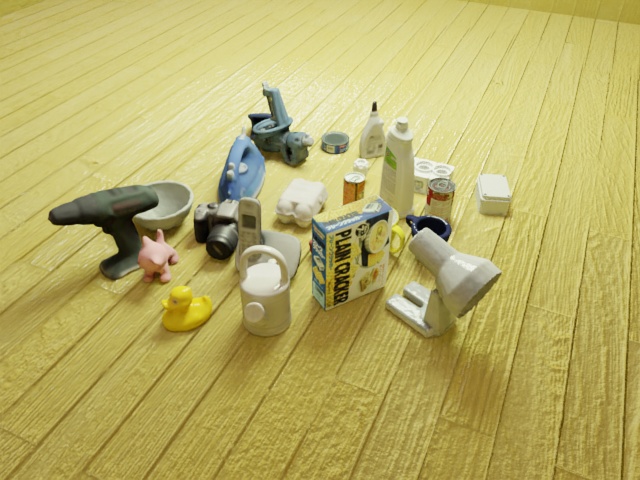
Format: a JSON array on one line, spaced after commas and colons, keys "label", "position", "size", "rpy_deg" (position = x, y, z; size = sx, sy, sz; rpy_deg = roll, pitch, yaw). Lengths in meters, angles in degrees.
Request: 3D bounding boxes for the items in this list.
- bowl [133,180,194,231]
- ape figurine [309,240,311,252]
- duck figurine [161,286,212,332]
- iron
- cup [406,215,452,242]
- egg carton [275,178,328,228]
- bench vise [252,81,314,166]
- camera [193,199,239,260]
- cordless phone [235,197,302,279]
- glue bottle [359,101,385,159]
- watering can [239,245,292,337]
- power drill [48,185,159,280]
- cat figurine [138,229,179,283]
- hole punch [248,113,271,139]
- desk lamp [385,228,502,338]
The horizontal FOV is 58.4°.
[{"label": "bowl", "position": [-0.393, -0.074, 1.420], "size": [0.167, 0.075, 0.167], "rpy_deg": [1, 39, 0]}, {"label": "ape figurine", "position": [0.012, 0.005, 1.316], "size": [0.077, 0.092, 0.076], "rpy_deg": [9, 40, 10]}, {"label": "duck figurine", "position": [-0.273, 0.130, 1.163], "size": [0.105, 0.086, 0.077], "rpy_deg": [-17, 42, -21]}, {"label": "iron", "position": [-0.215, -0.182, 1.502], "size": [0.118, 0.141, 0.258], "rpy_deg": [3, 39, 3]}, {"label": "cup", "position": [0.241, -0.001, 1.325], "size": [0.092, 0.095, 0.117], "rpy_deg": [-31, 49, -33]}, {"label": "egg carton", "position": [-0.044, -0.097, 1.457], "size": [0.107, 0.069, 0.150], "rpy_deg": [12, 41, 14]}, {"label": "bench vise", "position": [-0.102, -0.338, 1.633], "size": [0.207, 0.220, 0.121], "rpy_deg": [13, 41, 15]}, {"label": "camera", "position": [-0.236, -0.027, 1.344], "size": [0.143, 0.101, 0.137], "rpy_deg": [6, 40, 7]}, {"label": "cordless phone", "position": [-0.115, -0.005, 1.252], "size": [0.147, 0.185, 0.094], "rpy_deg": [8, 40, 9]}, {"label": "glue bottle", "position": [0.154, -0.320, 1.652], "size": [0.078, 0.173, 0.037], "rpy_deg": [-11, 41, -14]}, {"label": "watering can", "position": [-0.107, 0.095, 1.122], "size": [0.101, 0.194, 0.172], "rpy_deg": [-9, 40, -11]}, {"label": "power drill", "position": [-0.453, -0.021, 1.247], "size": [0.230, 0.208, 0.075], "rpy_deg": [-32, 49, -33]}, {"label": "cat figurine", "position": [-0.360, 0.031, 1.257], "size": [0.067, 0.118, 0.127], "rpy_deg": [1, 39, 0]}, {"label": "hole punch", "position": [-0.165, -0.367, 1.770], "size": [0.108, 0.091, 0.101], "rpy_deg": [6, 39, 7]}, {"label": "desk lamp", "position": [0.235, 0.091, 1.117], "size": [0.118, 0.214, 0.202], "rpy_deg": [-31, 49, -33]}]
